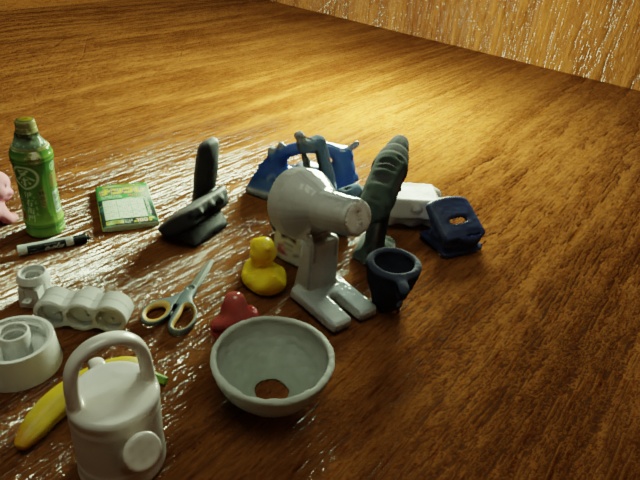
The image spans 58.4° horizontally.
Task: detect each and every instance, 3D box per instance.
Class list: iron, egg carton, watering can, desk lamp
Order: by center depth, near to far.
[{"bbox_3d":[-0.222,0.185,0.633,0.172,0.194,0.101,23,36,25],"label":"watering can"},{"bbox_3d":[0.009,0.003,0.941,0.118,0.214,0.202,-20,40,-35],"label":"desk lamp"},{"bbox_3d":[0.196,-0.075,1.231,0.150,0.069,0.107,3,32,-4],"label":"egg carton"},{"bbox_3d":[-0.035,-0.160,1.261,0.258,0.141,0.118,3,32,-4],"label":"iron"}]

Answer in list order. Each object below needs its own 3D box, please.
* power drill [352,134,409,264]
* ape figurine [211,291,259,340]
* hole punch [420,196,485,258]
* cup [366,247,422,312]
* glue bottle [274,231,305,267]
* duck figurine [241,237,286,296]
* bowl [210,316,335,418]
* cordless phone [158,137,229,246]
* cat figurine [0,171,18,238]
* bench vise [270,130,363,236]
[{"bbox_3d":[0.117,-0.068,1.076,0.075,0.208,0.230,13,33,11],"label":"power drill"},{"bbox_3d":[-0.125,0.115,0.857,0.078,0.092,0.076,-8,34,-20],"label":"ape figurine"},{"bbox_3d":[0.271,-0.029,1.150,0.109,0.091,0.100,-11,36,-24],"label":"hole punch"},{"bbox_3d":[0.121,0.080,0.949,0.092,0.095,0.117,-1,33,-11],"label":"cup"},{"bbox_3d":[-0.044,-0.036,1.033,0.078,0.173,0.037,23,36,26],"label":"glue bottle"},{"bbox_3d":[-0.096,0.038,0.989,0.078,0.086,0.104,-11,36,-24],"label":"duck figurine"},{"bbox_3d":[-0.064,0.182,0.776,0.167,0.075,0.167,4,32,-2],"label":"bowl"},{"bbox_3d":[-0.239,-0.097,1.087,0.094,0.185,0.148,17,34,17],"label":"cordless phone"},{"bbox_3d":[-0.614,-0.078,1.060,0.067,0.118,0.127,4,32,-3],"label":"cat figurine"},{"bbox_3d":[0.005,-0.116,1.124,0.208,0.220,0.121,-16,38,-31],"label":"bench vise"}]
